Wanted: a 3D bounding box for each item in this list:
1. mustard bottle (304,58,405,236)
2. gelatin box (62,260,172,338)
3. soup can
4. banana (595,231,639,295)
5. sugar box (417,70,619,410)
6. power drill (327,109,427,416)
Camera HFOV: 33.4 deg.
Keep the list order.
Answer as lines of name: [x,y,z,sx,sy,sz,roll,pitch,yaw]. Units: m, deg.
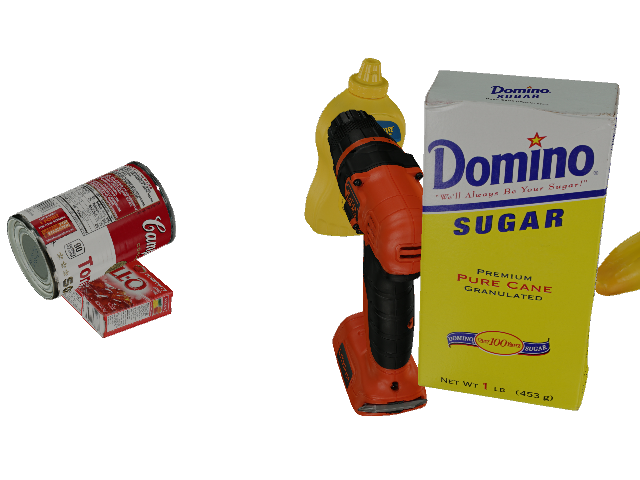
mustard bottle: [0.041,-0.099,1.125,0.096,0.192,0.058,-4,31,-20]
gelatin box: [-0.190,0.045,0.980,0.073,0.030,0.089,-19,40,-36]
soup can: [-0.166,-0.008,0.775,0.102,0.068,0.069,-28,15,-30]
banana: [0.280,0.006,0.732,0.198,0.037,0.069,-2,35,0]
sugar box: [0.100,0.003,0.561,0.093,0.176,0.048,6,33,15]
power drill: [0.039,0.017,0.769,0.057,0.188,0.184,-7,32,-7]
